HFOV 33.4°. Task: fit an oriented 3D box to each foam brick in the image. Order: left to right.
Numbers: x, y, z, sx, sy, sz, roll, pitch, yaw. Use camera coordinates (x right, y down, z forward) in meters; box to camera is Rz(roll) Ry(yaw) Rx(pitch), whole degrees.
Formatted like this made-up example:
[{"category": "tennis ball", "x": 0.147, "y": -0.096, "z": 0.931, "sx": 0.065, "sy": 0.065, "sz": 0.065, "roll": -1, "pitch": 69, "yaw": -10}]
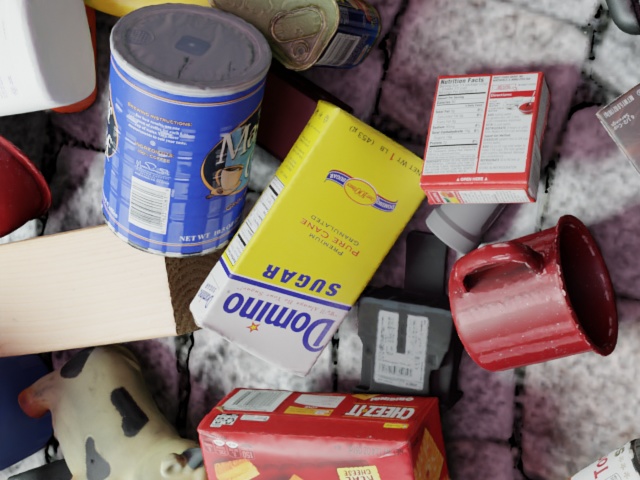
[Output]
[{"category": "foam brick", "x": -0.027, "y": -0.094, "z": 0.778, "sx": 0.078, "sy": 0.052, "sz": 0.051, "roll": 35, "pitch": 110, "yaw": 18}]

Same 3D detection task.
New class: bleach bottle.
[{"category": "bleach bottle", "x": -0.293, "y": -0.144, "z": 0.832, "sx": 0.251, "sy": 0.068, "sz": 0.102, "roll": 0, "pitch": 106, "yaw": 31}]

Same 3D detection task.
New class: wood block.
[{"category": "wood block", "x": -0.181, "y": 0.036, "z": 0.847, "sx": 0.206, "sy": 0.090, "sz": 0.091, "roll": -9, "pitch": 92, "yaw": 27}]

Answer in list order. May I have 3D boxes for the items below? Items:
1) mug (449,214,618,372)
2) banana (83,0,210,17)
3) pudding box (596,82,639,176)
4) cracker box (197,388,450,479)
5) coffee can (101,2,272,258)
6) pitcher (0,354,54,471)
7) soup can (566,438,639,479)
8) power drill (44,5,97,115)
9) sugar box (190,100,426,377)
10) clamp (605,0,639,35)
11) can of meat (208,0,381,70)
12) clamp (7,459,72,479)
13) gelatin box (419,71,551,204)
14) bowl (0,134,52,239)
[{"category": "mug", "x": 0.130, "y": 0.034, "z": 0.686, "sx": 0.082, "sy": 0.117, "sz": 0.093, "roll": -19, "pitch": 57, "yaw": 31}, {"category": "banana", "x": -0.145, "y": -0.201, "z": 0.806, "sx": 0.198, "sy": 0.037, "sz": 0.069, "roll": 25, "pitch": 91, "yaw": 8}, {"category": "pudding box", "x": 0.244, "y": -0.074, "z": 0.656, "sx": 0.114, "sy": 0.039, "sz": 0.090, "roll": -37, "pitch": 80, "yaw": 25}, {"category": "cracker box", "x": 0.013, "y": 0.217, "z": 0.760, "sx": 0.164, "sy": 0.072, "sz": 0.214, "roll": -1, "pitch": 109, "yaw": 26}, {"category": "coffee can", "x": -0.093, "y": -0.073, "z": 0.722, "sx": 0.103, "sy": 0.102, "sz": 0.140, "roll": 30, "pitch": 133, "yaw": 20}, {"category": "pitcher", "x": -0.319, "y": 0.163, "z": 0.843, "sx": 0.145, "sy": 0.242, "sz": 0.149, "roll": 28, "pitch": 107, "yaw": 20}, {"category": "soup can", "x": 0.184, "y": 0.184, "z": 0.699, "sx": 0.102, "sy": 0.068, "sz": 0.068, "roll": -39, "pitch": 79, "yaw": 24}, {"category": "power drill", "x": -0.274, "y": -0.176, "z": 0.887, "sx": 0.188, "sy": 0.057, "sz": 0.184, "roll": 6, "pitch": 102, "yaw": 28}, {"category": "sugar box", "x": -0.005, "y": 0.001, "z": 0.739, "sx": 0.093, "sy": 0.048, "sz": 0.176, "roll": 29, "pitch": 96, "yaw": -22}, {"category": "clamp", "x": 0.175, "y": -0.213, "z": 0.674, "sx": 0.172, "sy": 0.039, "sz": 0.120, "roll": 37, "pitch": 104, "yaw": 22}, {"category": "can of meat", "x": -0.016, "y": -0.162, "z": 0.746, "sx": 0.102, "sy": 0.083, "sz": 0.057, "roll": 40, "pitch": 111, "yaw": 17}, {"category": "clamp", "x": -0.187, "y": 0.246, "z": 0.881, "sx": 0.210, "sy": 0.036, "sz": 0.164, "roll": 6, "pitch": 72, "yaw": 28}, {"category": "gelatin box", "x": 0.110, "y": -0.068, "z": 0.706, "sx": 0.073, "sy": 0.030, "sz": 0.089, "roll": 0, "pitch": 63, "yaw": 25}, {"category": "bowl", "x": -0.302, "y": -0.043, "z": 0.860, "sx": 0.162, "sy": 0.162, "sz": 0.055, "roll": 6, "pitch": 57, "yaw": 25}]
